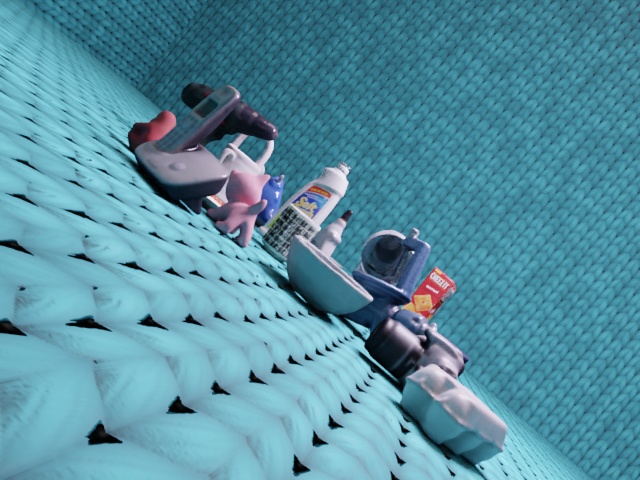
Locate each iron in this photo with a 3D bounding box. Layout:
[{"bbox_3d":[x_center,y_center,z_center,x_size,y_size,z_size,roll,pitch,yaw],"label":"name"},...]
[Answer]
[{"bbox_3d":[-0.143,-0.116,1.520,0.119,0.141,0.258,40,2,-7],"label":"iron"}]

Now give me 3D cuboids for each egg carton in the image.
[{"bbox_3d":[0.172,0.225,0.738,0.151,0.069,0.107,39,2,-39],"label":"egg carton"}]

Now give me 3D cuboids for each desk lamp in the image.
[{"bbox_3d":[0.122,0.067,1.346,0.118,0.213,0.203,40,1,-4],"label":"desk lamp"}]

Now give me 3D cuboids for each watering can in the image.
[{"bbox_3d":[-0.186,-0.181,1.346,0.101,0.194,0.173,40,1,-3],"label":"watering can"}]

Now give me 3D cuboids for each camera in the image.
[{"bbox_3d":[0.142,0.174,0.881,0.137,0.101,0.143,40,2,1],"label":"camera"}]

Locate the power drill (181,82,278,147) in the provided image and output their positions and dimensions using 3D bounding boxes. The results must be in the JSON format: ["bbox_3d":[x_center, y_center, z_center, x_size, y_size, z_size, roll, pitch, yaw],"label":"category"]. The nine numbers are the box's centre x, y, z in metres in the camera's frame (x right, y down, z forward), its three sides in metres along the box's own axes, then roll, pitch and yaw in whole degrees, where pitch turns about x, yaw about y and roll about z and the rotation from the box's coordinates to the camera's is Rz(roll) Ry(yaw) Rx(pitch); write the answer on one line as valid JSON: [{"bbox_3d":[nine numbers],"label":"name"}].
[{"bbox_3d":[-0.234,-0.227,1.251,0.229,0.208,0.076,40,1,8],"label":"power drill"}]

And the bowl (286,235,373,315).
[{"bbox_3d":[0.002,0.070,0.940,0.167,0.074,0.167,40,2,-1],"label":"bowl"}]

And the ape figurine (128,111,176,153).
[{"bbox_3d":[-0.278,-0.178,0.973,0.078,0.092,0.076,40,2,-16],"label":"ape figurine"}]

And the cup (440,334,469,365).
[{"bbox_3d":[0.280,0.278,1.319,0.091,0.095,0.118,41,2,20],"label":"cup"}]

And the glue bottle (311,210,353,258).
[{"bbox_3d":[0.011,0.004,1.208,0.037,0.173,0.078,39,2,-33],"label":"glue bottle"}]

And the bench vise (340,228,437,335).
[{"bbox_3d":[0.152,0.098,1.056,0.207,0.219,0.122,41,2,20],"label":"bench vise"}]

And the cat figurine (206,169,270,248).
[{"bbox_3d":[-0.125,-0.065,0.948,0.067,0.117,0.127,39,2,-35],"label":"cat figurine"}]

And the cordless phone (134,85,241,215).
[{"bbox_3d":[-0.173,-0.145,0.843,0.147,0.185,0.094,41,2,38],"label":"cordless phone"}]
